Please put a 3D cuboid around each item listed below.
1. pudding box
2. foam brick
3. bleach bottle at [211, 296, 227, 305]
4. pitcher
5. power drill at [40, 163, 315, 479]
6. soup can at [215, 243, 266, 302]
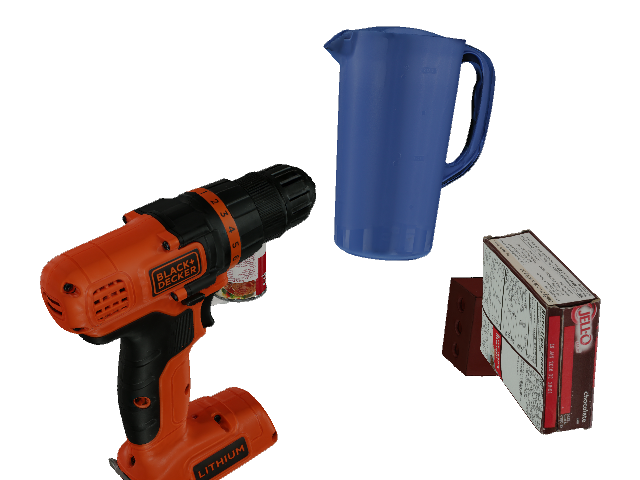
[{"bbox_3d":[0.137,0.055,0.680,0.039,0.090,0.113,-7,24,-12],"label":"pudding box"},{"bbox_3d":[0.145,0.076,0.956,0.051,0.078,0.053,-2,18,-20],"label":"foam brick"},{"bbox_3d":[-0.202,0.064,1.454,0.250,0.068,0.103,-11,27,-44],"label":"bleach bottle"},{"bbox_3d":[0.088,-0.105,1.148,0.149,0.243,0.144,11,13,31],"label":"pitcher"},{"bbox_3d":[-0.073,0.057,0.658,0.184,0.188,0.057,-25,35,-32],"label":"power drill"},{"bbox_3d":[-0.097,0.012,1.254,0.068,0.102,0.068,1,25,-1],"label":"soup can"}]
